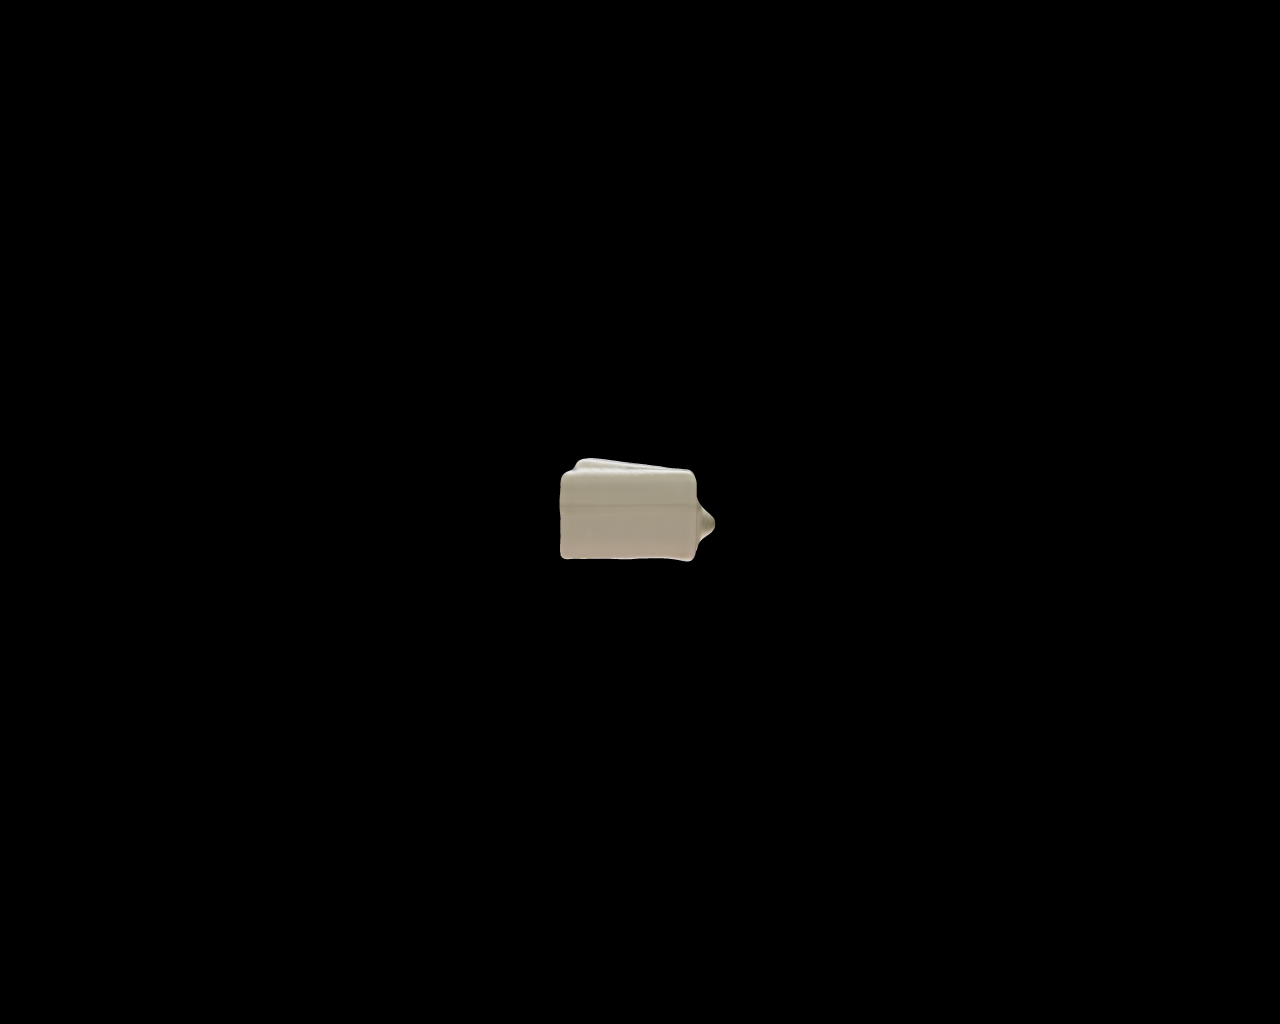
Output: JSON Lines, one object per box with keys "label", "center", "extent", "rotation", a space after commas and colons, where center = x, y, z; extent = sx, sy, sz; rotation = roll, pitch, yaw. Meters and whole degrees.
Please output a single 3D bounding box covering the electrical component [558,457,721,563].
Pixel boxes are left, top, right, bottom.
{"label": "electrical component", "center": [0.001, -0.003, 0.650], "extent": [0.096, 0.061, 0.062], "rotation": [0, 4, 2]}
